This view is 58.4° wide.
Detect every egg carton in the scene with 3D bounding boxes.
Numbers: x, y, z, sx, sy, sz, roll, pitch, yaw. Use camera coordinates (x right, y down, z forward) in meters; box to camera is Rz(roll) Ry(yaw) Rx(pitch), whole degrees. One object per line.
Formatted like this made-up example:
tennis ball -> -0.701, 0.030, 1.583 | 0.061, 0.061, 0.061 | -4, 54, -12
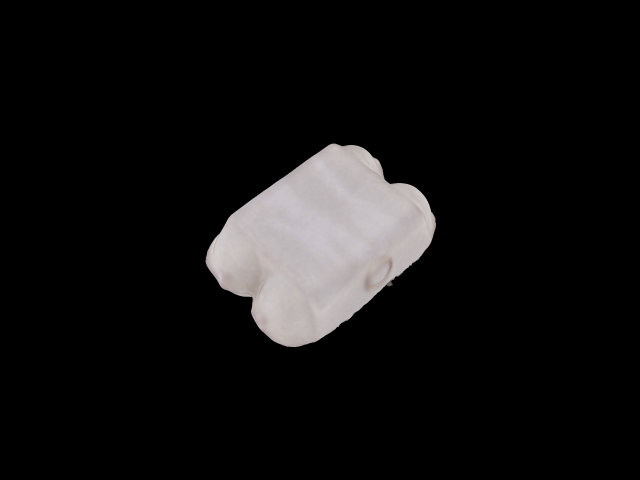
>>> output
egg carton -> 0.004, 0.001, 0.400 | 0.150, 0.069, 0.107 | -39, 66, -22
